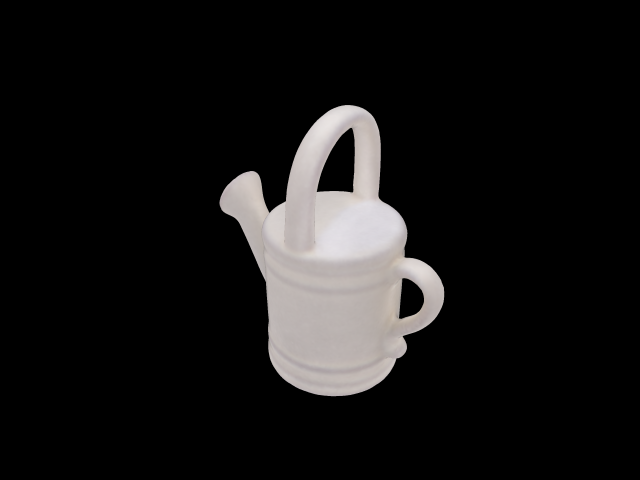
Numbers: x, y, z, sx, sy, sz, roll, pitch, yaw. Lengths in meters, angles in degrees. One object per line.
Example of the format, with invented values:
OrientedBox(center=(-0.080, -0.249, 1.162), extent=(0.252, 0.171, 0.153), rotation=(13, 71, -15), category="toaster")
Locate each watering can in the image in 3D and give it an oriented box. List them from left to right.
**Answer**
OrientedBox(center=(0.002, 0.002, 0.398), extent=(0.172, 0.194, 0.101), rotation=(8, 32, 13), category="watering can")
